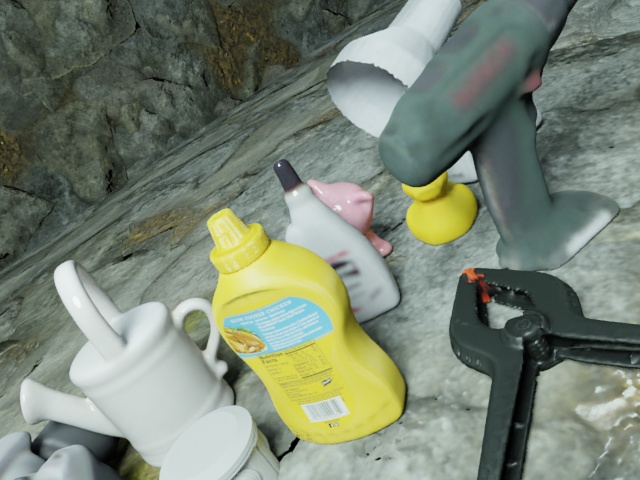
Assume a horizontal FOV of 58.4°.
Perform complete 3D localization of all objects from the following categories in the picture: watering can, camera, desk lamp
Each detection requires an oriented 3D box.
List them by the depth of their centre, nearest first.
[{"bbox_3d":[-0.228,0.201,0.496,0.143,0.101,0.137,-19,25,27],"label":"camera"},{"bbox_3d":[-0.174,0.105,0.504,0.173,0.194,0.100,-44,26,-28],"label":"watering can"},{"bbox_3d":[0.130,-0.168,0.659,0.203,0.214,0.117,-43,26,-27],"label":"desk lamp"}]

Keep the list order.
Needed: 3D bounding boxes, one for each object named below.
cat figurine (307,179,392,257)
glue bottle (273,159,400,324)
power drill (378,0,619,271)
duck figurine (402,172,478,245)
[{"bbox_3d":[0.022,-0.025,0.626,0.067,0.118,0.127,-36,23,-11],"label":"cat figurine"},{"bbox_3d":[0.005,0.002,0.519,0.078,0.173,0.037,-28,23,9],"label":"glue bottle"},{"bbox_3d":[0.162,-0.090,0.465,0.230,0.209,0.075,-38,24,-15],"label":"power drill"},{"bbox_3d":[0.117,-0.054,0.608,0.077,0.086,0.104,-24,24,16],"label":"duck figurine"}]
